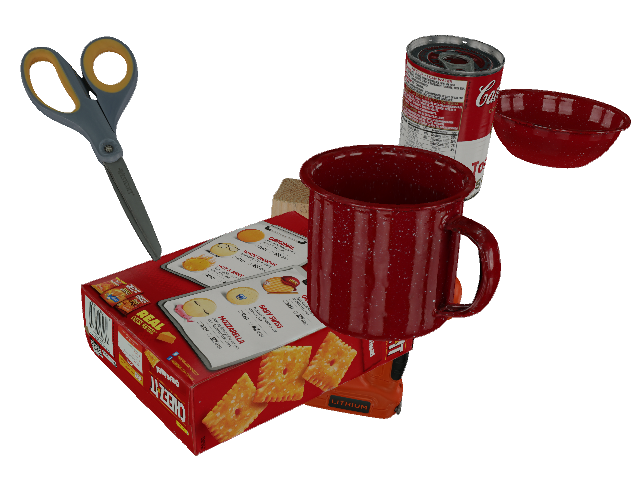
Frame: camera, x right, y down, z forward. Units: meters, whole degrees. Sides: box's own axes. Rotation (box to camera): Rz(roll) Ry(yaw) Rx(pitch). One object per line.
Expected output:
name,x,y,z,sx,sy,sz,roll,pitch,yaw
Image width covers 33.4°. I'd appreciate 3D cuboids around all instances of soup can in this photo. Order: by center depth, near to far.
soup can,0.088,-0.085,0.758,0.068,0.102,0.068,4,31,-3

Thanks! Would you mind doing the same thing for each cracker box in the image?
cracker box,-0.055,0.064,0.845,0.213,0.072,0.164,-20,36,-34

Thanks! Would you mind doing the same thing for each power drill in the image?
power drill,0.029,0.089,1.042,0.184,0.188,0.057,11,42,-1

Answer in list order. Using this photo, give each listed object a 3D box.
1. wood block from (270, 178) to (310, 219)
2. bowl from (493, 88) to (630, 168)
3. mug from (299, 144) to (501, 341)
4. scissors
wood block,-0.021,0.033,1.410,0.090,0.206,0.090,9,23,6
bowl,0.258,-0.121,1.186,0.162,0.055,0.162,5,23,-2
mug,0.044,0.005,0.571,0.117,0.081,0.093,19,29,32
scissors,-0.148,-0.082,0.805,0.096,0.202,0.016,-36,-17,-22
